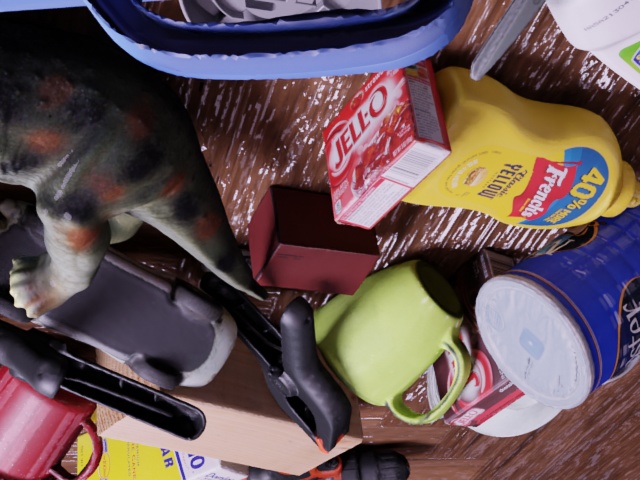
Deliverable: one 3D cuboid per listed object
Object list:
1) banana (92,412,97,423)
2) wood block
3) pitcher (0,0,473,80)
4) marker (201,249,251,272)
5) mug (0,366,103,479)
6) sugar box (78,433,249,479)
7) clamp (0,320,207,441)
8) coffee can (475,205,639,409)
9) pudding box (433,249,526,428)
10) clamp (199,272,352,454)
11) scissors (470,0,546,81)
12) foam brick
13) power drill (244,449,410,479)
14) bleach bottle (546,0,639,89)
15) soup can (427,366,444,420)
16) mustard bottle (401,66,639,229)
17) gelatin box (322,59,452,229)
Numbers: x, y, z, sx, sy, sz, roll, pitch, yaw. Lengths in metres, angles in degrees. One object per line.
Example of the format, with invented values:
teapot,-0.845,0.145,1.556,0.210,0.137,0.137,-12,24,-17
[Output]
banana,-0.259,0.152,0.943,0.198,0.037,0.069,-15,128,8
wood block,-0.074,0.125,0.888,0.205,0.090,0.091,20,137,-36
pitcher,-0.051,-0.147,0.421,0.243,0.149,0.145,-5,116,9
marker,-0.028,0.018,0.801,0.121,0.020,0.020,4,145,-18
mug,-0.222,0.146,0.858,0.081,0.117,0.093,-55,164,14
sugar box,-0.148,0.198,0.979,0.176,0.093,0.048,-29,142,28
clamp,-0.188,0.088,0.753,0.210,0.036,0.164,16,168,40
coffee can,0.195,0.039,0.753,0.140,0.103,0.103,-30,155,-26
pudding box,0.126,0.078,0.839,0.039,0.113,0.090,15,139,-29
clamp,-0.016,0.095,0.800,0.171,0.039,0.120,56,159,-23
scissors,0.122,-0.171,0.503,0.202,0.016,0.096,-42,126,15
foam brick,-0.005,0.001,0.751,0.078,0.051,0.053,8,141,-22
power drill,0.001,0.214,1.067,0.184,0.057,0.188,-7,146,-2
bleach bottle,0.220,-0.122,0.607,0.250,0.068,0.103,22,135,-34
soup can,0.155,0.129,0.962,0.102,0.068,0.069,2,145,-15
mustard bottle,0.138,-0.049,0.700,0.191,0.058,0.096,12,136,-28
gelatin box,0.037,-0.060,0.649,0.030,0.073,0.089,14,141,-29
